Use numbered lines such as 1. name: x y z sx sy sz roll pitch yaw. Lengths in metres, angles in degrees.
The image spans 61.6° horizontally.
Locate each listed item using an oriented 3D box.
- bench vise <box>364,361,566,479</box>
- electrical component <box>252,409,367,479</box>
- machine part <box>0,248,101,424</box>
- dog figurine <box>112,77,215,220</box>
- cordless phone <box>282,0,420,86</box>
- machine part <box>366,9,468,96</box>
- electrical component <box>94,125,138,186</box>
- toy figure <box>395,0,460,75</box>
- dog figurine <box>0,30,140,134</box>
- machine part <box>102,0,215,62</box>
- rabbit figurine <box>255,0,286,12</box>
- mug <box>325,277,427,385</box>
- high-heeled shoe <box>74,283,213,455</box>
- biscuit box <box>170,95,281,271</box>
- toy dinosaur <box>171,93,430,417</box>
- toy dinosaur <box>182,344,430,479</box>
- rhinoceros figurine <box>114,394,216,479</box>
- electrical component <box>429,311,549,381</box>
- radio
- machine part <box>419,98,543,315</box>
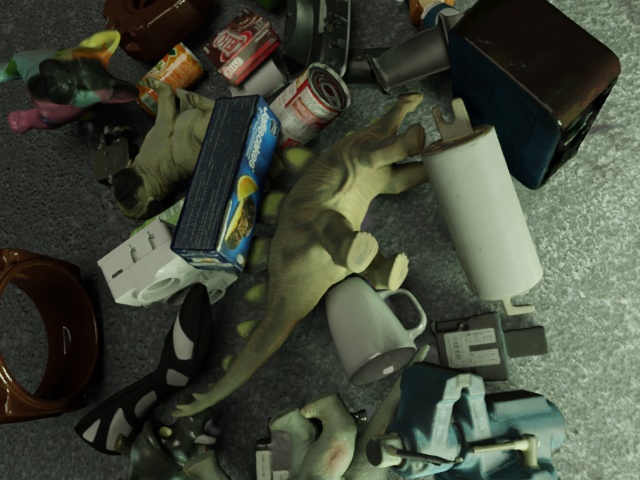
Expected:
1. bench vise: 0.140 0.236 0.491 0.129 0.223 0.240 -4 84 50
2. electrical component: -0.010 0.250 0.601 0.134 0.058 0.115 -7 74 17
3. machine part: -0.366 0.120 0.668 0.087 0.201 0.201 -14 73 10
4. dog figurine: -0.179 -0.100 0.726 0.173 0.121 0.190 23 99 24
5. cordless phone: 0.047 -0.266 0.702 0.184 0.088 0.146 2 77 7
6. machine part: 0.125 -0.211 0.627 0.139 0.039 0.084 -13 97 23
7. electrical component: -0.298 -0.121 0.785 0.078 0.045 0.102 -9 75 14
8. toy figure: 0.149 -0.278 0.674 0.064 0.058 0.154 -11 68 -31
9. dog figurine: -0.327 -0.217 0.735 0.219 0.191 0.108 -5 108 25
10. machine part: -0.242 -0.353 0.797 0.179 0.056 0.179 -11 61 20
11. rabbit figurine: -0.065 -0.432 0.764 0.159 0.121 0.170 35 72 28
12. mug: 0.058 0.090 0.605 0.109 0.080 0.107 -37 58 12
13. high-heeled shoe: -0.217 0.155 0.656 0.145 0.086 0.248 12 103 0
14. biscuit box: -0.101 -0.067 0.604 0.063 0.059 0.202 1 65 23
15. toy dinosaur: -0.001 -0.002 0.603 0.199 0.105 0.471 9 59 41
16. toy dinosaur: -0.033 0.273 0.516 0.405 0.131 0.192 -29 84 5
17. rhinoceros figurine: -0.179 0.263 0.615 0.190 0.112 0.073 -67 28 17
18. electrical component: 0.182 0.116 0.576 0.119 0.047 0.075 -7 77 18
19. radio: 0.200 -0.137 0.532 0.073 0.229 0.131 -45 71 5
20. machine part: 0.168 -0.027 0.558 0.079 0.079 0.243 -21 106 12
